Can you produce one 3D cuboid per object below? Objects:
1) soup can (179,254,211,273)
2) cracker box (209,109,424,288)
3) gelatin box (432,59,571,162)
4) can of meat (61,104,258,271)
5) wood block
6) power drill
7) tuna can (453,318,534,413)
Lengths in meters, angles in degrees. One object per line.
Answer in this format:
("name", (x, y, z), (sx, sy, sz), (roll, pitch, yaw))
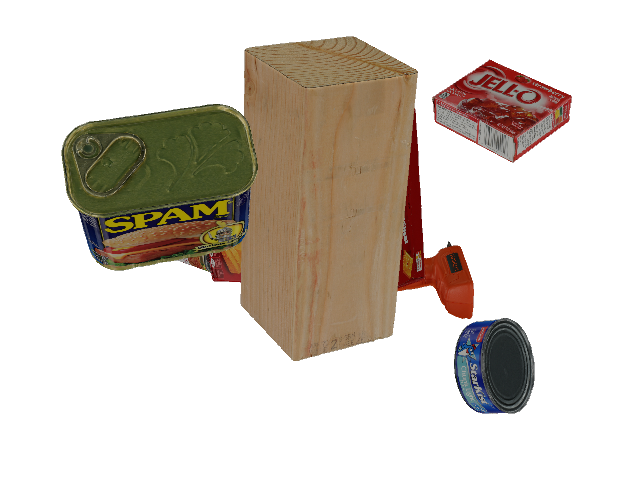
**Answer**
("soup can", (-0.148, -0.010, 1.183), (0.102, 0.068, 0.068), (19, 8, 23))
("cracker box", (-0.013, -0.040, 1.028), (0.214, 0.164, 0.072), (1, 10, 33))
("gelatin box", (0.149, -0.109, 0.881), (0.073, 0.030, 0.089), (-35, 49, -27))
("can of meat", (-0.089, -0.027, 0.604), (0.102, 0.057, 0.084), (-10, -22, -9))
("wood block", (0.002, -0.031, 0.765), (0.090, 0.206, 0.091), (-12, 31, -27))
("power drill", (0.078, 0.057, 1.229), (0.187, 0.057, 0.184), (-1, 28, -1))
("tuna can", (0.158, 0.114, 0.970), (0.034, 0.086, 0.085), (-10, -6, 41))
